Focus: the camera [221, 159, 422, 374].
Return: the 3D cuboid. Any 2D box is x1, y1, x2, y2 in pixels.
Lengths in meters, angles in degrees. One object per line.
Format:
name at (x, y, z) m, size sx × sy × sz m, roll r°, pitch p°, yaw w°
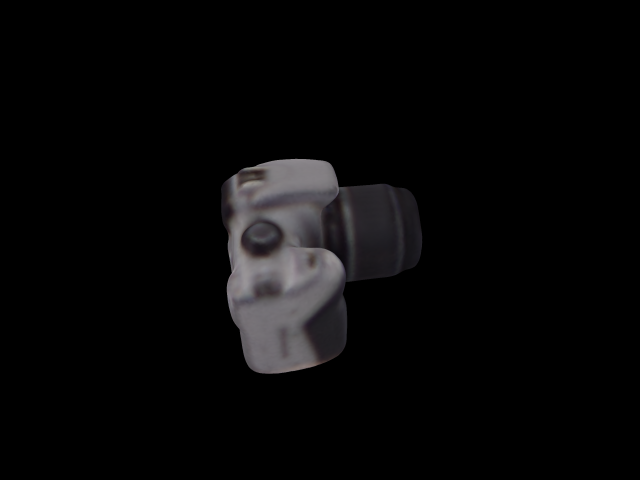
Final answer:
camera at (0.004, 0.001, 0.400) m, size 0.137 × 0.101 × 0.143 m, roll -6°, pitch 43°, yaw -6°
